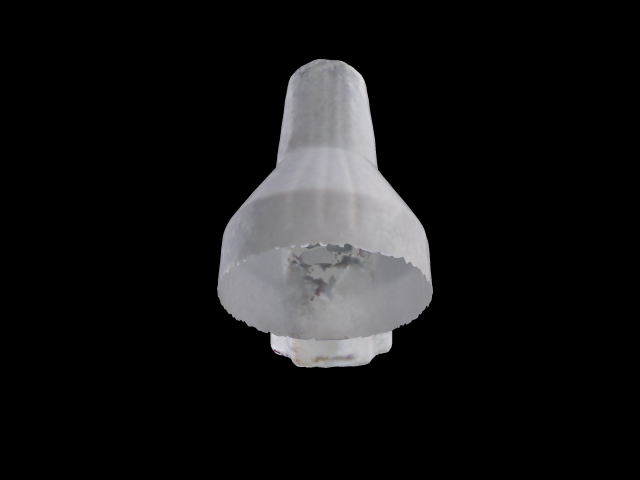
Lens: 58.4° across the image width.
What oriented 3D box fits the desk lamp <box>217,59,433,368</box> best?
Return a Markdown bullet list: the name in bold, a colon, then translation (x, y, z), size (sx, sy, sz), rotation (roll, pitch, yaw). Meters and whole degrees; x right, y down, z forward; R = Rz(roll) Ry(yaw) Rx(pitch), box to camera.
- **desk lamp**: translation (0.004, 0.001, 0.400), size (0.118, 0.214, 0.203), rotation (0, 43, 0)
